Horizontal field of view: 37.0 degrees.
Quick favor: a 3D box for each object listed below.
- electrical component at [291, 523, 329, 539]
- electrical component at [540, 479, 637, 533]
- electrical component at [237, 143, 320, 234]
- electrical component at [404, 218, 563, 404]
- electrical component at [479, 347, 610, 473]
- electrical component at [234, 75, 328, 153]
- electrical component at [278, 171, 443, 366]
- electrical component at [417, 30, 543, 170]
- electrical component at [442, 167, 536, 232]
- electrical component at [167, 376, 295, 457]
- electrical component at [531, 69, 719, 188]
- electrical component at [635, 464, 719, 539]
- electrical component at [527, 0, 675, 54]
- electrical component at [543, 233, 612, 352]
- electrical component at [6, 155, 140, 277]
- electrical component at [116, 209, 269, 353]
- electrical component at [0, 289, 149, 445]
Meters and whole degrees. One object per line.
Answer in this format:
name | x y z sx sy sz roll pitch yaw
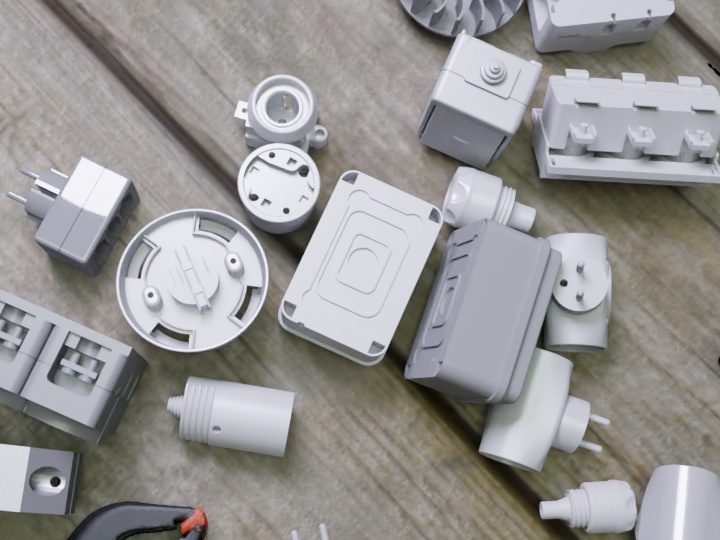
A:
electrical component | -0.025 0.205 0.694 0.077 0.044 0.079 -12 80 -7
electrical component | 0.152 0.160 0.722 0.061 0.035 0.035 -3 79 -2
electrical component | -0.056 -0.054 0.741 0.055 0.047 0.055 1 79 -4
electrical component | 0.082 0.030 0.717 0.057 0.078 0.113 22 78 -12
electrical component | 0.129 0.100 0.727 0.079 0.043 0.077 20 78 0
electrical component | -0.054 -0.106 0.747 0.066 0.055 0.048 16 78 -1
electrical component | 0.000 0.000 0.730 0.078 0.057 0.113 25 78 1
electrical component | 0.080 -0.115 0.738 0.062 0.096 0.061 24 79 0
electrical component | 0.091 -0.044 0.752 0.062 0.043 0.043 18 78 -3
electrical component | -0.087 0.096 0.711 0.081 0.043 0.043 10 78 -2
electrical component | 0.189 -0.099 0.754 0.121 0.063 0.078 3 38 -4
electrical component | 0.228 0.179 0.717 0.079 0.044 0.077 24 62 -20
electrical component | 0.172 -0.192 0.781 0.089 0.055 0.050 -7 80 -6
electrical component | 0.148 0.013 0.727 0.044 0.079 0.077 1 79 8
electrical component | -0.201 -0.044 0.728 0.077 0.047 0.065 26 78 1
electrical component | -0.110 0.009 0.716 0.099 0.064 0.099 1 79 -4
electrical component | -0.221 0.053 0.686 0.150 0.089 0.061 24 78 0
